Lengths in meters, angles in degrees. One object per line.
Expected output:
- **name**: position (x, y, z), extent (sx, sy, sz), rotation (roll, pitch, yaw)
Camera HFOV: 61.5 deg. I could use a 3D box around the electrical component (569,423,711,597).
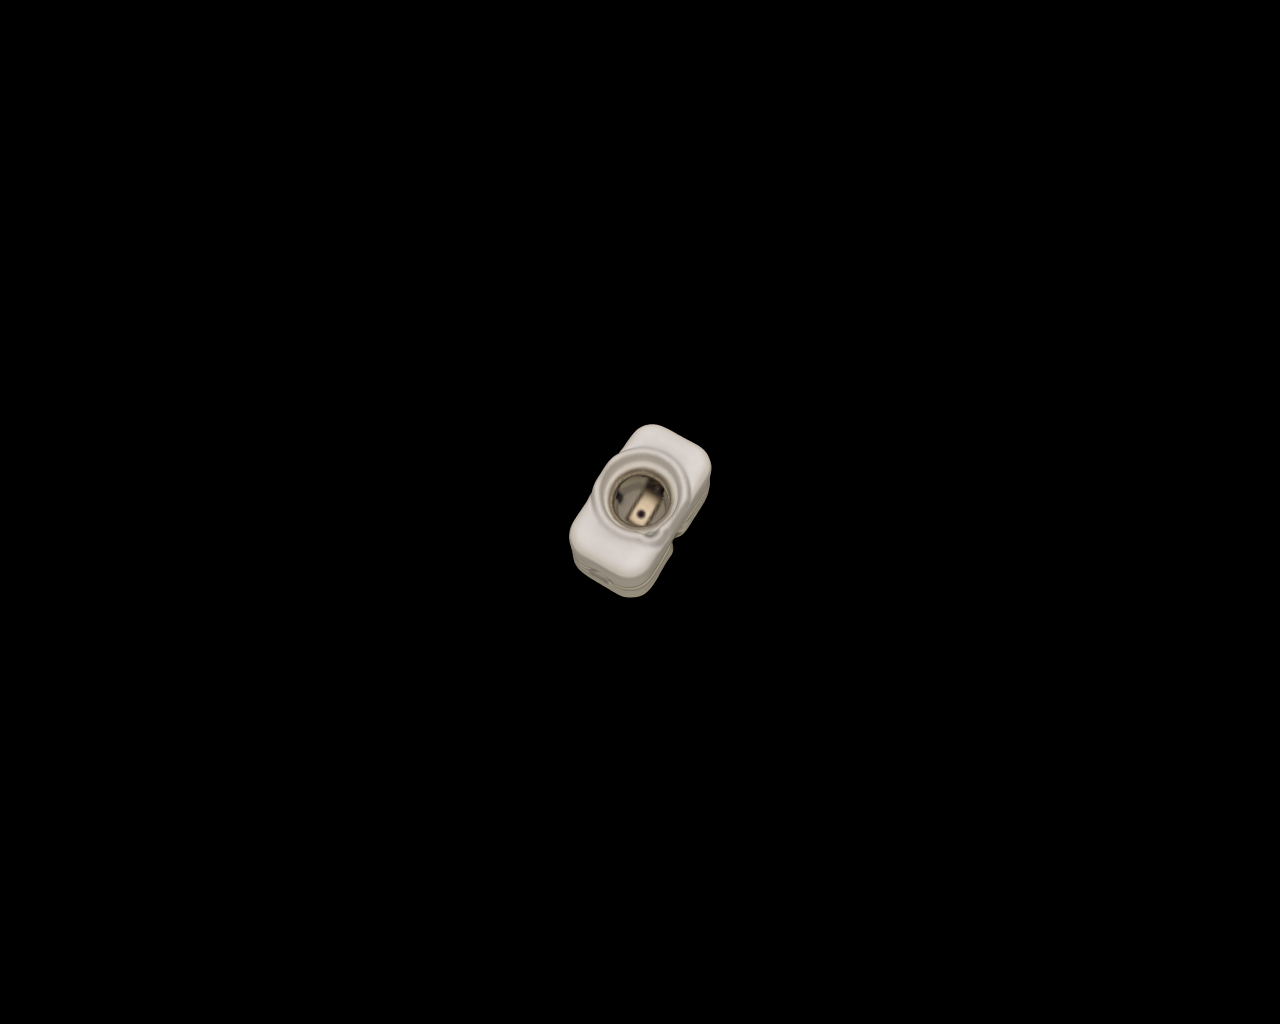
- **electrical component**: position (0.001, -0.003, 0.650), extent (0.054, 0.095, 0.059), rotation (30, -15, 9)
